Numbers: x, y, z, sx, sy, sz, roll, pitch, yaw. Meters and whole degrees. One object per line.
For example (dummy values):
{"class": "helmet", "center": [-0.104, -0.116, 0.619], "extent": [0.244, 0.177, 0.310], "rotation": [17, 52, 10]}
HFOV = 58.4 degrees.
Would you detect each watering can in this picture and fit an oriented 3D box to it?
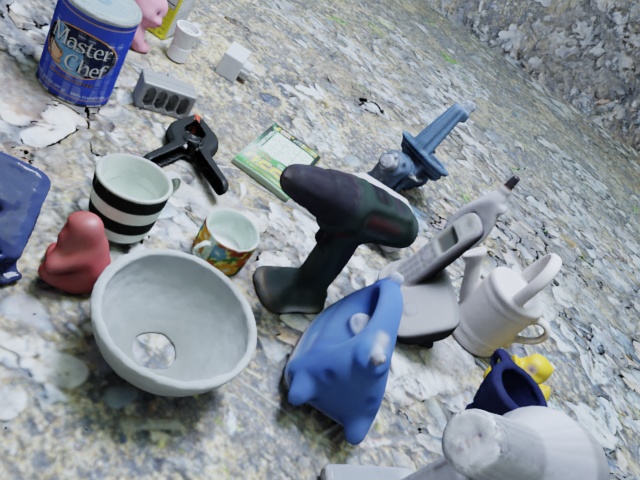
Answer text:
{"class": "watering can", "center": [0.290, 0.086, 0.889], "extent": [0.173, 0.193, 0.101], "rotation": [31, 35, -11]}

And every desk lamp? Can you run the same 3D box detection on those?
{"class": "desk lamp", "center": [0.143, 0.239, 0.560], "extent": [0.204, 0.213, 0.117], "rotation": [16, 40, -30]}

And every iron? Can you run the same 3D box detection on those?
{"class": "iron", "center": [0.057, 0.107, 0.696], "extent": [0.119, 0.141, 0.258], "rotation": [35, 34, -5]}

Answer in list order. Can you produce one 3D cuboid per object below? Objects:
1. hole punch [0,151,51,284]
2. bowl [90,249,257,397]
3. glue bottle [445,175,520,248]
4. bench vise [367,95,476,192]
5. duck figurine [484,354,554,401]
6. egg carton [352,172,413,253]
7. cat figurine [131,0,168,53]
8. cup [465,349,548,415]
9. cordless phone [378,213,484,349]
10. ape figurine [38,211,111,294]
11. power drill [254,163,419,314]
{"class": "hole punch", "center": [-0.322, -0.026, 0.542], "extent": [0.109, 0.091, 0.101], "rotation": [21, 38, -24]}
{"class": "bowl", "center": [-0.153, 0.093, 0.577], "extent": [0.168, 0.074, 0.167], "rotation": [25, 37, -20]}
{"class": "glue bottle", "center": [0.322, -0.059, 1.104], "extent": [0.078, 0.173, 0.037], "rotation": [47, 35, 12]}
{"class": "bench vise", "center": [0.198, -0.163, 1.067], "extent": [0.121, 0.219, 0.208], "rotation": [40, 34, 2]}
{"class": "duck figurine", "center": [0.315, 0.209, 0.867], "extent": [0.105, 0.086, 0.077], "rotation": [29, 35, -14]}
{"class": "egg carton", "center": [0.091, -0.048, 0.969], "extent": [0.150, 0.069, 0.107], "rotation": [30, 35, -13]}
{"class": "cat figurine", "center": [-0.301, -0.373, 0.935], "extent": [0.067, 0.117, 0.128], "rotation": [45, 35, 10]}
{"class": "cup", "center": [0.239, 0.216, 0.781], "extent": [0.092, 0.095, 0.117], "rotation": [19, 39, -26]}
{"class": "cordless phone", "center": [0.171, 0.055, 0.822], "extent": [0.094, 0.185, 0.147], "rotation": [19, 39, -27]}
{"class": "ape figurine", "center": [-0.243, 0.006, 0.577], "extent": [0.076, 0.092, 0.078], "rotation": [41, 34, 4]}
{"class": "power drill", "center": [0.007, 0.003, 0.709], "extent": [0.230, 0.208, 0.075], "rotation": [5, 46, -39]}
